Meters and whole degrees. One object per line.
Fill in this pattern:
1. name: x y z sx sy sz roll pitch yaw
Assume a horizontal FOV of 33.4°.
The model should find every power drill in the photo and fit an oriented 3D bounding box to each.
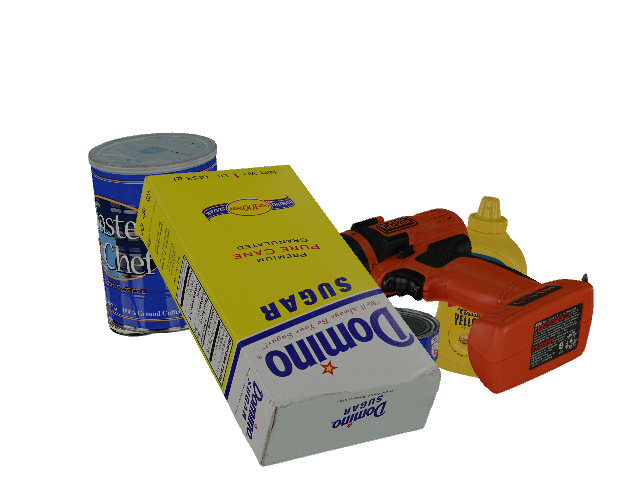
1. power drill: 0.076 0.036 0.738 0.184 0.057 0.188 -19 32 -34

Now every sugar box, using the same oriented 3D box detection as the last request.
1. sugar box: -0.022 0.029 0.547 0.093 0.048 0.176 -8 40 -29

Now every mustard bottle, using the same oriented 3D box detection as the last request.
1. mustard bottle: 0.170 0.048 1.139 0.096 0.192 0.058 12 17 21

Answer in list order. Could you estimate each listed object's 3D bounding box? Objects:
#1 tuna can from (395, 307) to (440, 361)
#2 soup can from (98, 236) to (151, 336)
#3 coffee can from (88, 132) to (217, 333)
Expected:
1. tuna can: 0.064 0.089 0.962 0.086 0.034 0.086 1 14 0
2. soup can: -0.196 0.042 1.131 0.068 0.102 0.068 -1 22 0
3. coffee can: -0.131 -0.008 0.877 0.103 0.140 0.103 -2 20 1
